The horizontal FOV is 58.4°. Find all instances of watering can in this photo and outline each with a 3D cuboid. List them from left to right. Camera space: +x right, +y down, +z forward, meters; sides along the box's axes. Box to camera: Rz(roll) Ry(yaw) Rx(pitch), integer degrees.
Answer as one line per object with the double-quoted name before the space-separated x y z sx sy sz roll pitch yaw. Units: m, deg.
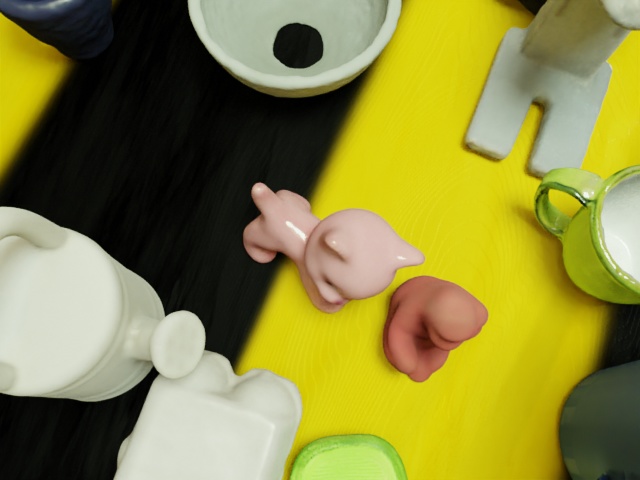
"watering can" -0.157 0.042 0.344 0.173 0.194 0.101 -7 74 -3

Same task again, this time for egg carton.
"egg carton" -0.079 0.153 0.378 0.107 0.069 0.150 17 74 4

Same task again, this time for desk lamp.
"desk lamp" 0.208 -0.176 0.407 0.118 0.213 0.203 22 74 5

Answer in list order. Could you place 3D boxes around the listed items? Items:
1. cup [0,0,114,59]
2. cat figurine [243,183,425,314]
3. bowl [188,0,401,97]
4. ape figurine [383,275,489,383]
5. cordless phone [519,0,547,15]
"cup" -0.217 -0.200 0.465 0.117 0.095 0.092 39 77 10
"cat figurine" 0.004 0.001 0.400 0.127 0.118 0.067 35 76 9
"bowl" -0.020 -0.182 0.475 0.167 0.075 0.167 0 74 -1
"ape figurine" 0.082 0.057 0.399 0.078 0.092 0.076 -9 74 -4
"cordless phone" 0.212 -0.289 0.455 0.094 0.185 0.148 42 77 11
